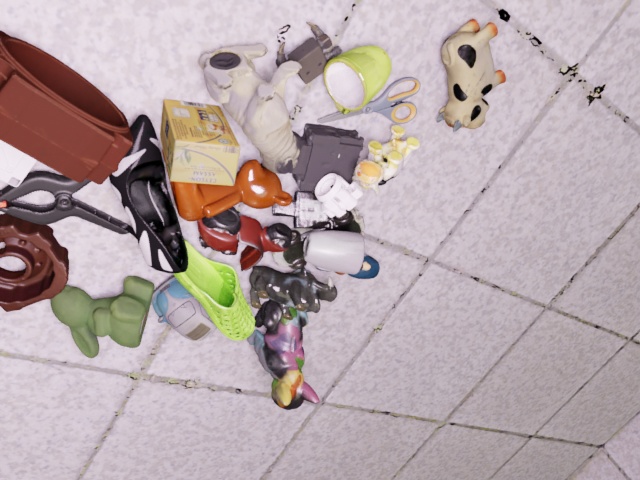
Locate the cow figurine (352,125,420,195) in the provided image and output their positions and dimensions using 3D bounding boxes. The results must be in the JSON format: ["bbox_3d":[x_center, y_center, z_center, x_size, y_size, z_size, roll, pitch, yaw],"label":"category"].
[{"bbox_3d":[0.111,-0.136,0.998,0.167,0.068,0.098,-40,163,-37],"label":"cow figurine"}]

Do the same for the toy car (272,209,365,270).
[{"bbox_3d":[-0.002,-0.003,1.094,0.202,0.056,0.073,-22,122,-8],"label":"toy car"}]

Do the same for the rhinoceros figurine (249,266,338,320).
[{"bbox_3d":[-0.057,0.104,1.122,0.190,0.112,0.073,14,144,-16],"label":"rhinoceros figurine"}]

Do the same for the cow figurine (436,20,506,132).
[{"bbox_3d":[0.270,-0.285,0.986,0.127,0.086,0.194,-33,133,-6],"label":"cow figurine"}]

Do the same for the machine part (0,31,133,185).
[{"bbox_3d":[-0.360,-0.178,0.720,0.087,0.202,0.200,-47,128,10],"label":"machine part"}]

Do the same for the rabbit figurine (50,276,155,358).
[{"bbox_3d":[-0.412,0.134,1.006,0.170,0.121,0.159,15,126,-10],"label":"rabbit figurine"}]

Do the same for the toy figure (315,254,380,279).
[{"bbox_3d":[0.057,0.052,1.156,0.154,0.058,0.064,11,142,-33],"label":"toy figure"}]

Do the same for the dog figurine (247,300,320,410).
[{"bbox_3d":[-0.067,0.248,1.144,0.108,0.219,0.191,6,122,-30],"label":"dog figurine"}]

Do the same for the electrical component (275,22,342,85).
[{"bbox_3d":[-0.022,-0.303,0.878,0.102,0.045,0.078,-38,158,10],"label":"electrical component"}]

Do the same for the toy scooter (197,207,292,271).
[{"bbox_3d":[-0.155,0.004,1.022,0.184,0.075,0.135,16,138,-22],"label":"toy scooter"}]

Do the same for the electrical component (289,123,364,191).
[{"bbox_3d":[0.004,-0.149,0.989,0.134,0.058,0.114,0,122,-24],"label":"electrical component"}]

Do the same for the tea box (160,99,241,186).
[{"bbox_3d":[-0.190,-0.153,0.831,0.098,0.170,0.068,3,123,-22],"label":"tea box"}]

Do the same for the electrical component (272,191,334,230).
[{"bbox_3d":[-0.032,-0.056,1.025,0.119,0.048,0.074,-1,91,-8],"label":"electrical component"}]

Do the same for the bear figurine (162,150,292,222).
[{"bbox_3d":[-0.153,-0.100,0.916,0.196,0.120,0.131,-14,130,-14],"label":"bear figurine"}]

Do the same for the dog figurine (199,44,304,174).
[{"bbox_3d":[-0.113,-0.203,0.876,0.121,0.172,0.190,-42,155,-29],"label":"dog figurine"}]

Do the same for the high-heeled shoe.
[{"bbox_3d":[-0.261,-0.064,0.869,0.086,0.145,0.248,-29,141,-49],"label":"high-heeled shoe"}]

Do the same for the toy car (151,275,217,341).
[{"bbox_3d":[-0.255,0.150,1.068,0.109,0.103,0.161,-35,128,5],"label":"toy car"}]

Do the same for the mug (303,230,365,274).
[{"bbox_3d":[0.020,0.024,1.045,0.107,0.081,0.109,11,150,-15],"label":"mug"}]

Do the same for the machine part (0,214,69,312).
[{"bbox_3d":[-0.520,0.038,0.906,0.179,0.056,0.179,-10,127,-14],"label":"machine part"}]
